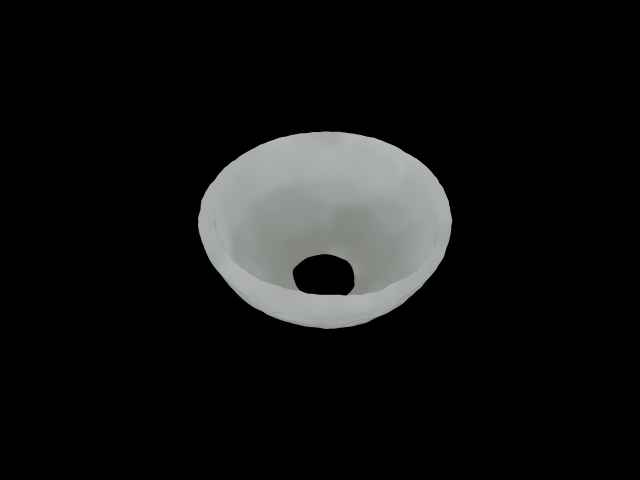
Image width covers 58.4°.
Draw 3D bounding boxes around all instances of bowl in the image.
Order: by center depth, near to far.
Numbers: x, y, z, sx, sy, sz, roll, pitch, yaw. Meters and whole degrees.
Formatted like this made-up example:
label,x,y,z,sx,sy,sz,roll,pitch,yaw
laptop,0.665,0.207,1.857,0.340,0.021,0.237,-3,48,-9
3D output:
label,x,y,z,sx,sy,sz,roll,pitch,yaw
bowl,0.004,0.001,0.400,0.167,0.075,0.167,0,47,0
